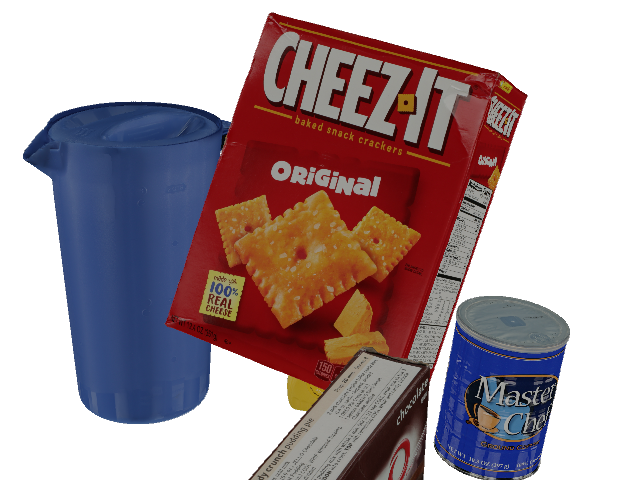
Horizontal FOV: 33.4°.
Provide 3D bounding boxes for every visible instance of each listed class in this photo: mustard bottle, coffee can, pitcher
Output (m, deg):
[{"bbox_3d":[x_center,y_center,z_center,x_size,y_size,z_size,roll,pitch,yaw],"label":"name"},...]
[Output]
[{"bbox_3d":[0.003,0.131,1.424,0.096,0.192,0.058,-2,18,-6],"label":"mustard bottle"},{"bbox_3d":[0.166,0.136,0.988,0.103,0.140,0.103,6,22,-3],"label":"coffee can"},{"bbox_3d":[-0.133,0.016,0.849,0.149,0.243,0.144,9,23,18],"label":"pitcher"}]

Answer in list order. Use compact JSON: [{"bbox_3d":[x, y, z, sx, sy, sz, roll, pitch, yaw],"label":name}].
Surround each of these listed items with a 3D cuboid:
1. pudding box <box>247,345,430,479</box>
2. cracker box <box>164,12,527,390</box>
[{"bbox_3d":[0.008,0.112,0.456,0.039,0.090,0.113,15,34,22],"label":"pudding box"},{"bbox_3d":[0.013,-0.018,0.670,0.164,0.214,0.072,20,3,24],"label":"cracker box"}]
